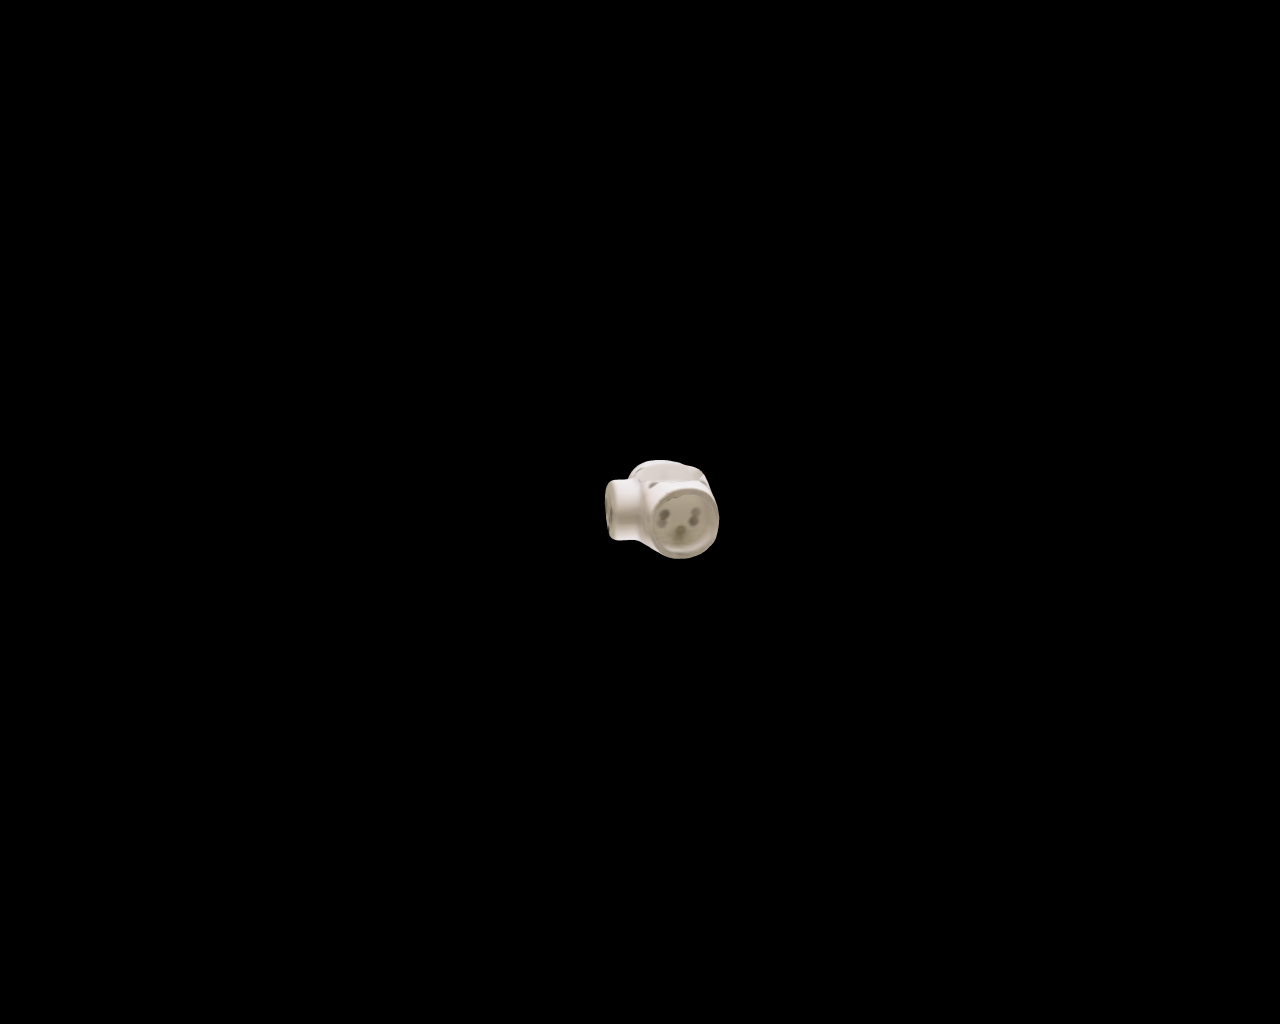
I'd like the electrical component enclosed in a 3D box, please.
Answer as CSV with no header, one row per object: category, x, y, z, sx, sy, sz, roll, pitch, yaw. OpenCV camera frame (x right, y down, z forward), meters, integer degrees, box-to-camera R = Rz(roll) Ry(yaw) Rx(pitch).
electrical component,0.001,-0.003,0.650,0.079,0.044,0.077,-3,16,-11
